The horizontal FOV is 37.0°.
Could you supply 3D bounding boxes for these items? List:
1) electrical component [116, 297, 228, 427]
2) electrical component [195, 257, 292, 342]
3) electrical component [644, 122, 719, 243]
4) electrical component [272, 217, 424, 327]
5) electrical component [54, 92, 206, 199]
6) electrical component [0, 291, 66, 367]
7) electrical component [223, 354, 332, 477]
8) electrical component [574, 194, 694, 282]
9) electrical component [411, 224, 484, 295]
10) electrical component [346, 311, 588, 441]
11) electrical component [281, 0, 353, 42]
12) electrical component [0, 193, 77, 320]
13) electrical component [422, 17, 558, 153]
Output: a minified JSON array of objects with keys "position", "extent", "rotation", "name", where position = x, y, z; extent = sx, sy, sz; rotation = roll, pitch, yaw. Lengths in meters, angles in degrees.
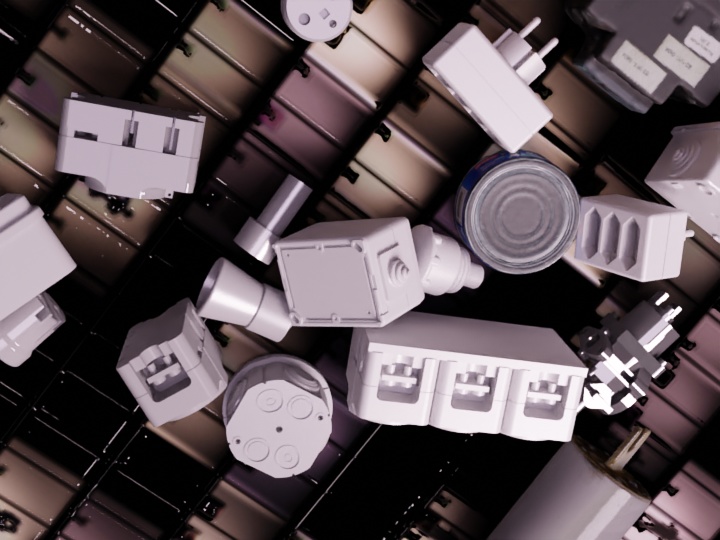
[{"position":[-0.126,0.065,0.735],"extent":[0.050,0.089,0.055],"rotation":[-28,106,2],"name":"electrical component"},{"position":[-0.077,0.024,0.755],"extent":[0.065,0.044,0.044],"rotation":[25,101,-16],"name":"electrical component"},{"position":[0.256,-0.056,0.739],"extent":[0.100,0.100,0.048],"rotation":[35,86,-13],"name":"electrical component"},{"position":[0.000,0.000,0.727],"extent":[0.096,0.061,0.061],"rotation":[-2,107,38],"name":"electrical component"},{"position":[-0.152,-0.081,0.714],"extent":[0.089,0.050,0.055],"rotation":[9,103,-8],"name":"electrical component"},{"position":[-0.233,0.037,0.743],"extent":[0.046,0.040,0.040],"rotation":[-40,105,0],"name":"electrical component"},{"position":[-0.059,0.105,0.772],"extent":[0.080,0.051,0.080],"rotation":[-1,105,-6],"name":"electrical component"},{"position":[0.204,-0.025,0.762],"extent":[0.077,0.066,0.047],"rotation":[-7,107,-34],"name":"electrical component"},{"position":[0.058,-0.003,0.761],"extent":[0.062,0.048,0.048],"rotation":[16,103,-28],"name":"electrical component"},{"position":[0.070,0.075,0.757],"extent":[0.150,0.089,0.061],"rotation":[7,104,-8],"name":"electrical component"},{"position":[-0.029,-0.172,0.700],"extent":[0.045,0.055,0.045],"rotation":[-1,105,-6],"name":"electrical component"},{"position":[-0.251,0.003,0.696],"extent":[0.113,0.078,0.057],"rotation":[-37,109,-19],"name":"electrical component"},{"position":[0.099,-0.137,0.727],"extent":[0.076,0.047,0.083],"rotation":[-43,105,6],"name":"electrical component"}]
